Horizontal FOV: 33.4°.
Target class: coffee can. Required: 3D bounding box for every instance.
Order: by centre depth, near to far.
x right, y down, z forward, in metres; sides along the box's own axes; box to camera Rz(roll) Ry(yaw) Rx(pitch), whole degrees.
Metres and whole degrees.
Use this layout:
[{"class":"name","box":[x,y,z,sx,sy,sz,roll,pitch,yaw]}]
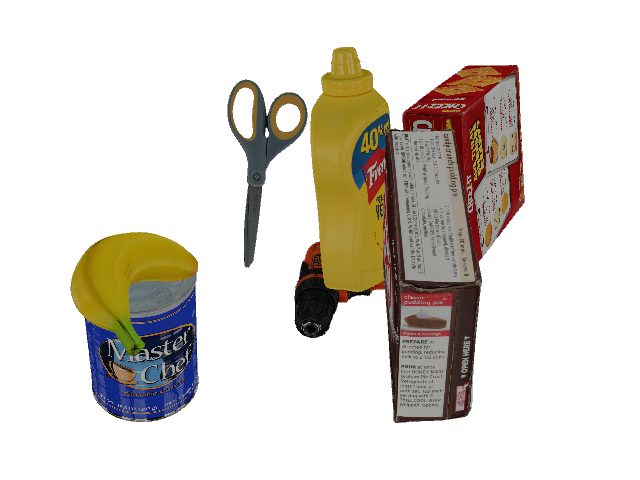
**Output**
[{"class":"coffee can","box":[-0.165,0.082,0.984,0.103,0.140,0.103,2,39,-2]}]

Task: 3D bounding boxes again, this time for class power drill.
[{"class":"power drill","box":[0.064,0.055,1.240,0.187,0.057,0.184,0,28,5]}]

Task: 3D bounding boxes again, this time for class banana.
[{"class":"banana","box":[-0.133,0.026,0.751,0.037,0.069,0.197,-36,9,14]}]

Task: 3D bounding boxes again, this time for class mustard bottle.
[{"class":"mustard bottle","box":[0.028,-0.062,0.871,0.058,0.191,0.096,6,25,28]}]

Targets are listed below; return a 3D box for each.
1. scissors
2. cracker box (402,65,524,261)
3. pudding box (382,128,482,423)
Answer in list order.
[{"class":"scissors","box":[-0.051,-0.077,1.148,0.096,0.202,0.016,-9,-7,-11]},{"class":"cracker box","box":[0.154,-0.083,1.124,0.072,0.164,0.213,4,22,25]},{"class":"pudding box","box":[0.049,0.015,0.503,0.039,0.090,0.113,-3,41,0]}]
